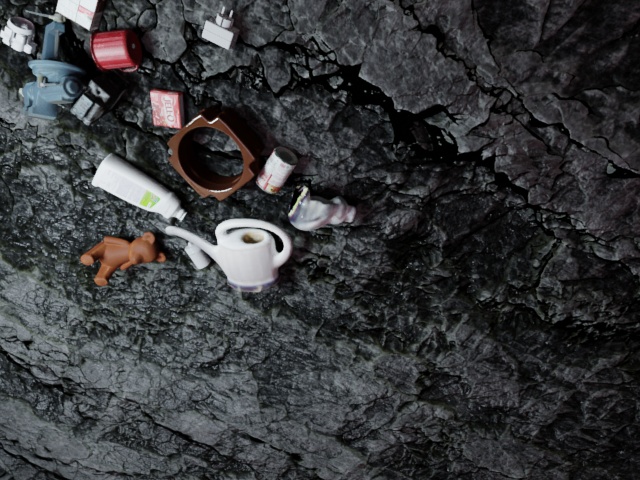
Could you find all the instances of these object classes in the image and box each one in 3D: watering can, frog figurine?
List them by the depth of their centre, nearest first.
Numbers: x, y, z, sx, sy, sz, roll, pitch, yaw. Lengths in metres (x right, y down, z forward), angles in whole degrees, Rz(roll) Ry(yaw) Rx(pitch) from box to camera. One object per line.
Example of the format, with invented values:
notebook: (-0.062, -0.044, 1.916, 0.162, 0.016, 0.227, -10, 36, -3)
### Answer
frog figurine: (0.004, -0.066, 1.306, 0.158, 0.125, 0.136, 26, 157, -16)
watering can: (-0.239, 0.037, 1.421, 0.347, 0.106, 0.219, 0, 122, 10)
